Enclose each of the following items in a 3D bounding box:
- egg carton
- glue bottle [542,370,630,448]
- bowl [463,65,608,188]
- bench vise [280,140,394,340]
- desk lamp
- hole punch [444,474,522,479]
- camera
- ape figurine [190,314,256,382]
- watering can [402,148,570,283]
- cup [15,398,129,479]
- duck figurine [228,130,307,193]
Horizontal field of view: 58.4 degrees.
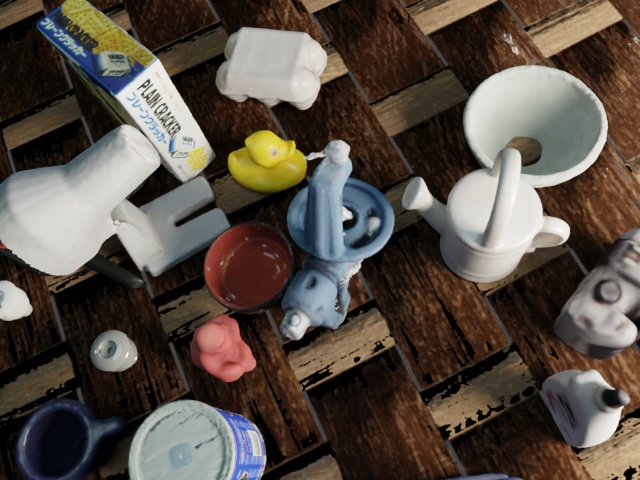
[{"bbox_3d":[-0.068,-0.241,0.807,0.150,0.069,0.107,8,70,11],"label":"egg carton"},{"bbox_3d":[0.262,0.159,0.554,0.037,0.173,0.078,-22,68,-1],"label":"glue bottle"},{"bbox_3d":[0.261,-0.130,0.719,0.167,0.075,0.167,-2,69,7],"label":"bowl"},{"bbox_3d":[0.018,0.003,0.621,0.121,0.220,0.207,3,69,9],"label":"bench vise"},{"bbox_3d":[-0.238,-0.038,0.674,0.203,0.214,0.117,-30,68,-5],"label":"desk lamp"},{"bbox_3d":[0.159,0.287,0.563,0.108,0.091,0.101,-10,68,4],"label":"hole punch"},{"bbox_3d":[0.351,0.073,0.615,0.136,0.101,0.143,38,78,19],"label":"camera"},{"bbox_3d":[-0.119,0.121,0.663,0.076,0.092,0.078,3,70,9],"label":"ape figurine"},{"bbox_3d":[0.179,-0.027,0.625,0.172,0.194,0.101,-8,68,5],"label":"watering can"},{"bbox_3d":[-0.259,0.224,0.640,0.117,0.095,0.091,-19,68,0],"label":"cup"},{"bbox_3d":[-0.074,-0.111,0.749,0.104,0.086,0.077,1,69,8],"label":"duck figurine"}]
